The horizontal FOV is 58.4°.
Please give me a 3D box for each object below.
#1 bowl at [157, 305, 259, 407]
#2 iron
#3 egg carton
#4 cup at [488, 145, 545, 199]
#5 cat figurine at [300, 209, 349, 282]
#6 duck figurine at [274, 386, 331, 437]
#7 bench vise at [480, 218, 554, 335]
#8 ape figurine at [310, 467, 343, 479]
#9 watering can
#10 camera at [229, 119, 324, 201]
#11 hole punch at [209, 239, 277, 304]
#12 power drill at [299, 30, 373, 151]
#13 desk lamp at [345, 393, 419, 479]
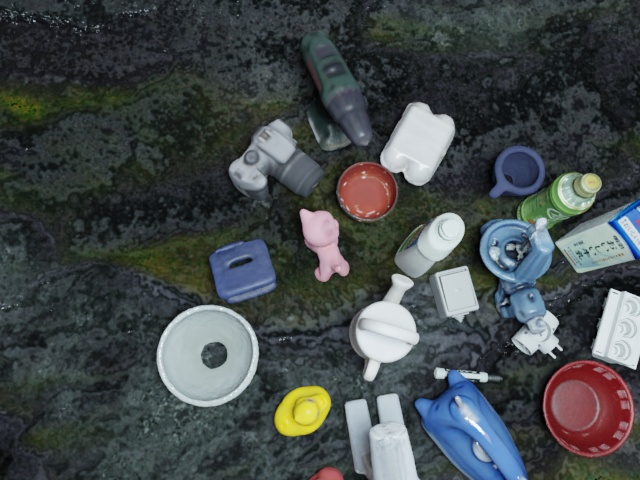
[{"bbox_3d":[-0.187,0.196,0.976,0.167,0.074,0.167,1,79,-3],"label":"bowl"},{"bbox_3d":[0.279,0.344,0.941,0.119,0.141,0.258,-39,84,-9],"label":"iron"},{"bbox_3d":[0.184,-0.180,1.071,0.107,0.069,0.150,27,79,2],"label":"egg carton"},{"bbox_3d":[0.344,-0.108,1.054,0.118,0.095,0.091,-42,84,-9],"label":"cup"},{"bbox_3d":[0.009,0.004,1.002,0.067,0.117,0.128,-21,81,-6],"label":"cat figurine"},{"bbox_3d":[-0.028,0.290,0.962,0.104,0.086,0.077,-31,82,-8],"label":"duck figurine"},{"bbox_3d":[0.356,0.046,0.962,0.121,0.219,0.207,-31,82,-8],"label":"bench vise"},{"bbox_3d":[0.014,0.417,0.937,0.078,0.092,0.076,27,79,2],"label":"ape figurine"},{"bbox_3d":[0.106,0.143,0.942,0.101,0.194,0.173,-2,79,-3],"label":"watering can"},{"bbox_3d":[-0.072,-0.130,1.031,0.137,0.101,0.143,38,80,4],"label":"camera"},{"bbox_3d":[-0.137,0.051,0.998,0.109,0.091,0.101,-18,81,-6],"label":"hole punch"},{"bbox_3d":[0.027,-0.237,1.002,0.075,0.208,0.229,-22,81,-7],"label":"power drill"},{"bbox_3d":[0.105,0.356,0.892,0.118,0.213,0.203,-10,80,-5],"label":"desk lamp"}]
